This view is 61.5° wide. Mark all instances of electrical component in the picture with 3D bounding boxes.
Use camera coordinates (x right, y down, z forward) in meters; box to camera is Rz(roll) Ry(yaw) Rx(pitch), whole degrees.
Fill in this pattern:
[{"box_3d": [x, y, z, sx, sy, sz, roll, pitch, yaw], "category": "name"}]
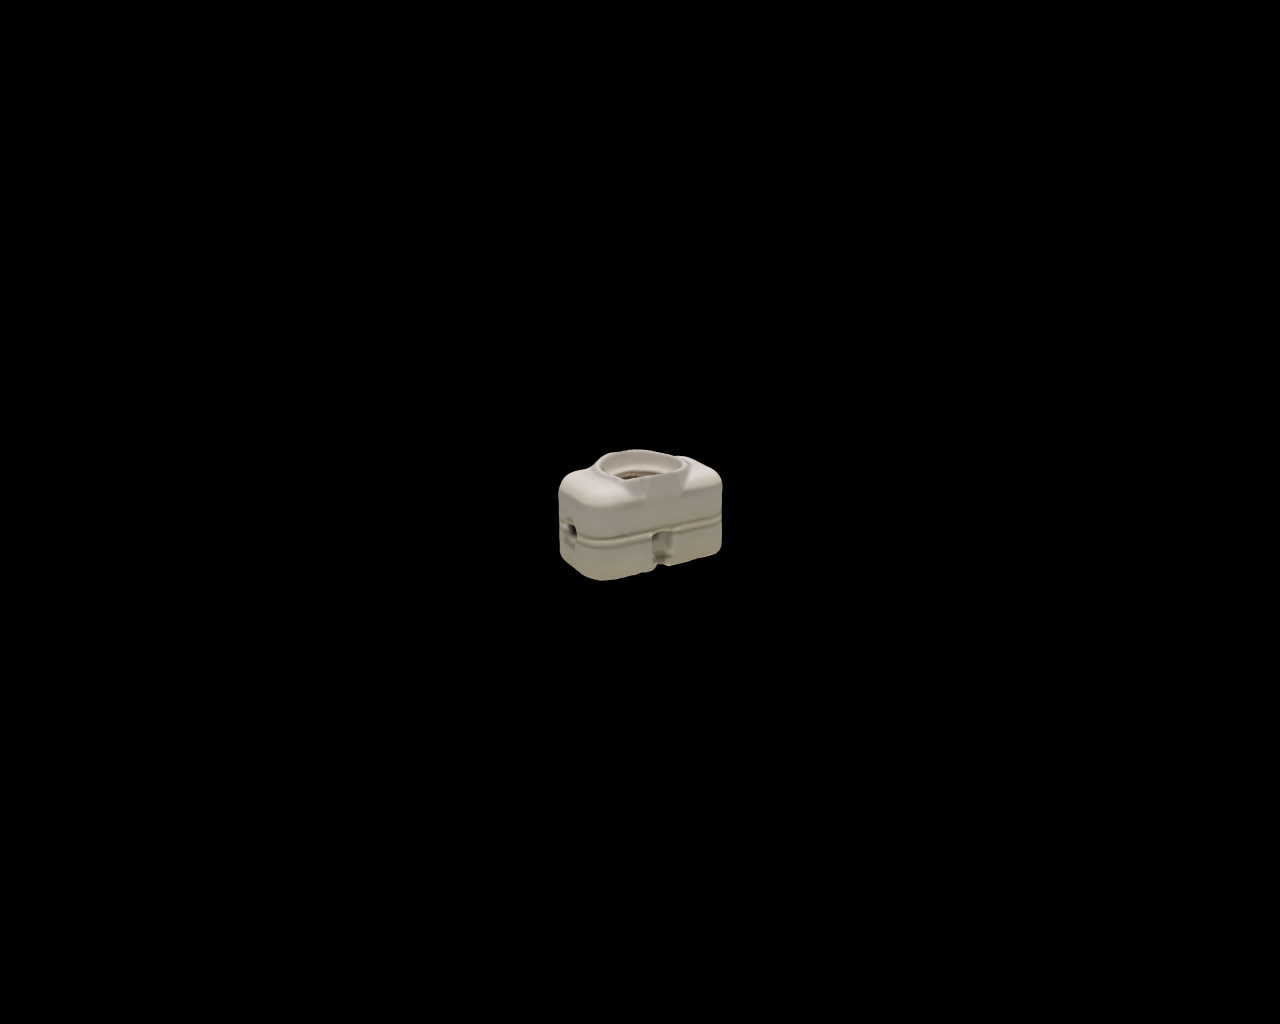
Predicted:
[{"box_3d": [0.001, -0.003, 0.650, 0.095, 0.059, 0.054, -11, 23, -27], "category": "electrical component"}]
